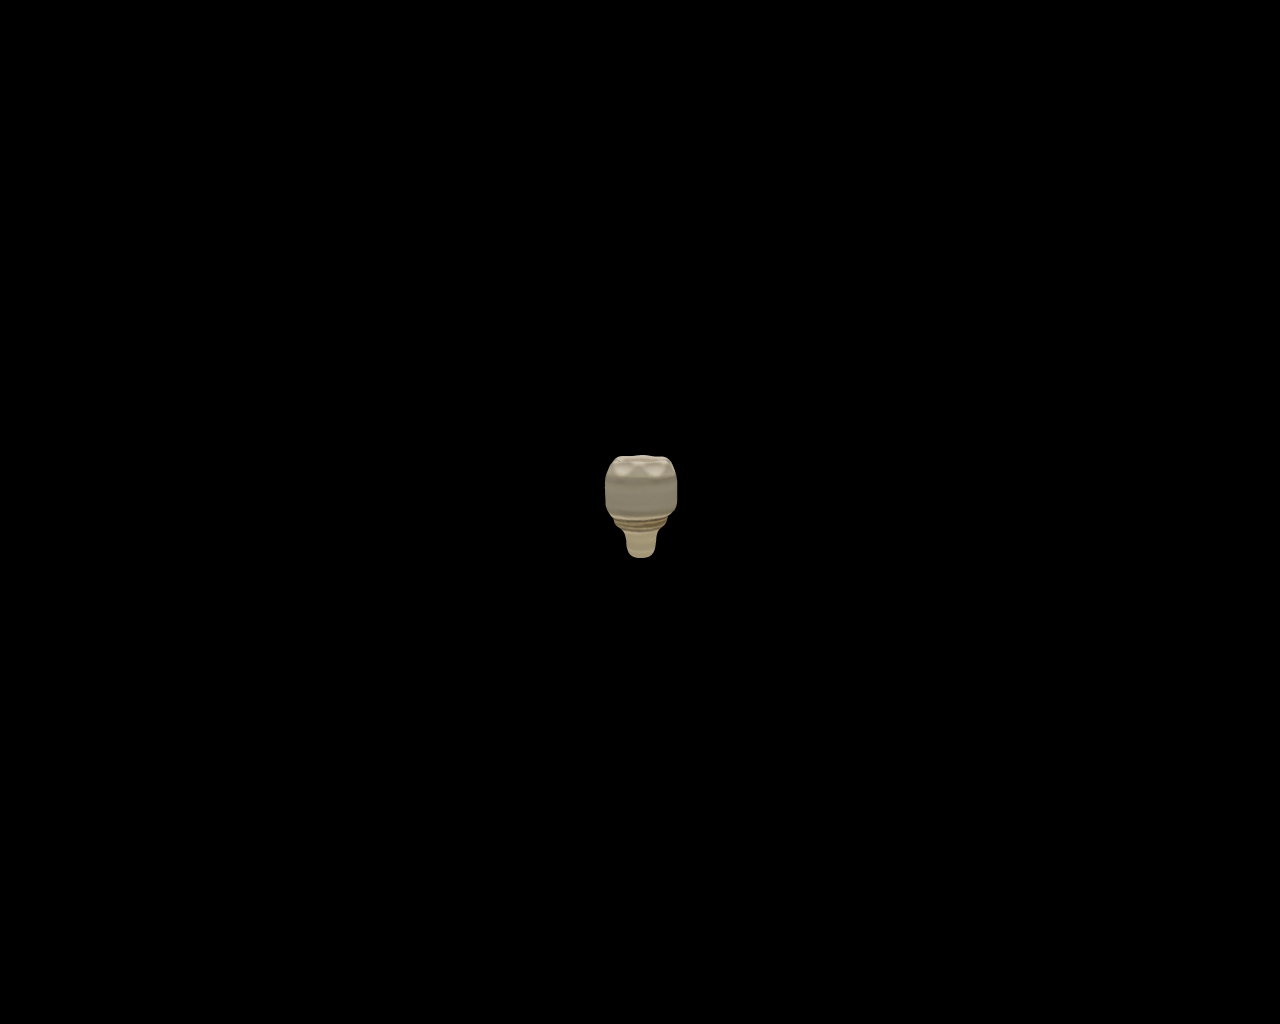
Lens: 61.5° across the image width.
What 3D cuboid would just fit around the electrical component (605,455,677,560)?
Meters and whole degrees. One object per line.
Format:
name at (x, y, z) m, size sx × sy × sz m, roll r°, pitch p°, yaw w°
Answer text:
electrical component at (0.001, -0.003, 0.650) m, size 0.043 × 0.062 × 0.043 m, roll 0°, pitch 11°, yaw 0°
